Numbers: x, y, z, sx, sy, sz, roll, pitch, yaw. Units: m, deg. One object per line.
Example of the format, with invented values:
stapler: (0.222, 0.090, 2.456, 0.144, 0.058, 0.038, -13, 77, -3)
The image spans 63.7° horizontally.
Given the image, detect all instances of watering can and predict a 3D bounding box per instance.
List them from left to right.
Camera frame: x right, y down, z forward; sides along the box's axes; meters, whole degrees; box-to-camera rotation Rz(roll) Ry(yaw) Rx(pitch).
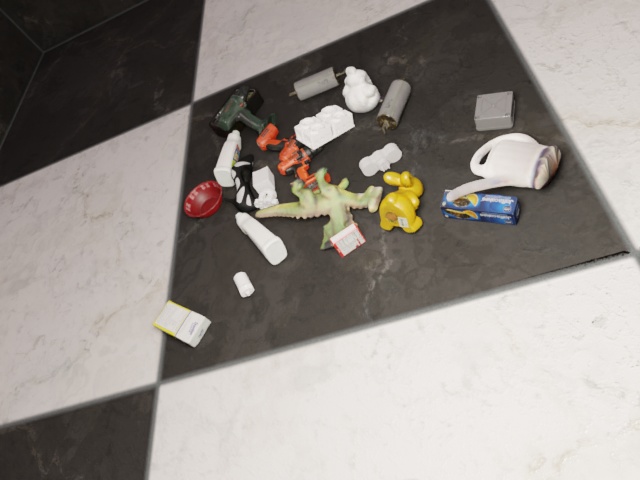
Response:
watering can: (0.507, -0.187, 1.392, 0.226, 0.102, 0.353, 18, 50, 37)

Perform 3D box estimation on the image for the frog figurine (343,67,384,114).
frog figurine: (0.139, -0.531, 1.822, 0.138, 0.124, 0.156, 24, -18, 39)

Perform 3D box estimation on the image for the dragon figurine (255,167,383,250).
dragon figurine: (0.005, -0.081, 1.605, 0.409, 0.248, 0.120, -27, -34, 9)
